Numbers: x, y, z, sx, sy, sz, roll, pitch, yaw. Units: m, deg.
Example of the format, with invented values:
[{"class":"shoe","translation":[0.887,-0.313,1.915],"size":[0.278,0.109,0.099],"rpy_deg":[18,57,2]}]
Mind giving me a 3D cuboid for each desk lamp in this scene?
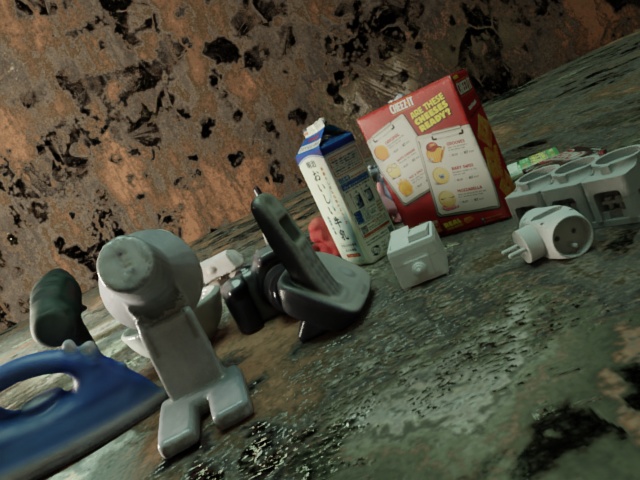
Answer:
[{"class":"desk lamp","translation":[-0.167,0.089,0.627],"size":[0.118,0.214,0.203],"rpy_deg":[-28,10,-11]}]

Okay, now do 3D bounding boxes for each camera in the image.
[{"class":"camera","translation":[-0.070,0.066,0.842],"size":[0.143,0.101,0.136],"rpy_deg":[-28,10,-13]}]

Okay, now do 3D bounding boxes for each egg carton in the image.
[{"class":"egg carton","translation":[-0.241,0.078,1.311],"size":[0.150,0.069,0.107],"rpy_deg":[-27,10,-5]}]

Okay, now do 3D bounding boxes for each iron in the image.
[{"class":"iron","translation":[-0.333,0.196,0.703],"size":[0.258,0.141,0.118],"rpy_deg":[-27,10,-5]}]

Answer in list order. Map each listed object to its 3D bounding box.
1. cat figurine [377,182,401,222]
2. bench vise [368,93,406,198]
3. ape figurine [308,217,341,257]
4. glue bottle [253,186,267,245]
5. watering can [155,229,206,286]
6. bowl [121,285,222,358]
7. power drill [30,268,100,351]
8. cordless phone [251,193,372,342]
[{"class":"cat figurine","translation":[0.091,-0.067,1.081],"size":[0.067,0.118,0.128],"rpy_deg":[-15,15,48]},{"class":"bench vise","translation":[0.188,-0.212,1.301],"size":[0.208,0.220,0.121],"rpy_deg":[-34,13,-39]},{"class":"ape figurine","translation":[0.009,0.004,0.995],"size":[0.076,0.092,0.077],"rpy_deg":[-31,11,-28]},{"class":"glue bottle","translation":[-0.109,-0.044,1.311],"size":[0.078,0.173,0.037],"rpy_deg":[-19,12,33]},{"class":"watering can","translation":[-0.268,0.071,1.042],"size":[0.101,0.194,0.172],"rpy_deg":[-31,11,-27]},{"class":"bowl","translation":[-0.219,0.141,0.903],"size":[0.167,0.075,0.167],"rpy_deg":[-25,10,5]},{"class":"power drill","translation":[-0.347,0.143,0.824],"size":[0.076,0.208,0.229],"rpy_deg":[-29,10,-16]},{"class":"cordless phone","translation":[-0.014,0.015,0.712],"size":[0.094,0.185,0.148],"rpy_deg":[-23,10,16]}]
